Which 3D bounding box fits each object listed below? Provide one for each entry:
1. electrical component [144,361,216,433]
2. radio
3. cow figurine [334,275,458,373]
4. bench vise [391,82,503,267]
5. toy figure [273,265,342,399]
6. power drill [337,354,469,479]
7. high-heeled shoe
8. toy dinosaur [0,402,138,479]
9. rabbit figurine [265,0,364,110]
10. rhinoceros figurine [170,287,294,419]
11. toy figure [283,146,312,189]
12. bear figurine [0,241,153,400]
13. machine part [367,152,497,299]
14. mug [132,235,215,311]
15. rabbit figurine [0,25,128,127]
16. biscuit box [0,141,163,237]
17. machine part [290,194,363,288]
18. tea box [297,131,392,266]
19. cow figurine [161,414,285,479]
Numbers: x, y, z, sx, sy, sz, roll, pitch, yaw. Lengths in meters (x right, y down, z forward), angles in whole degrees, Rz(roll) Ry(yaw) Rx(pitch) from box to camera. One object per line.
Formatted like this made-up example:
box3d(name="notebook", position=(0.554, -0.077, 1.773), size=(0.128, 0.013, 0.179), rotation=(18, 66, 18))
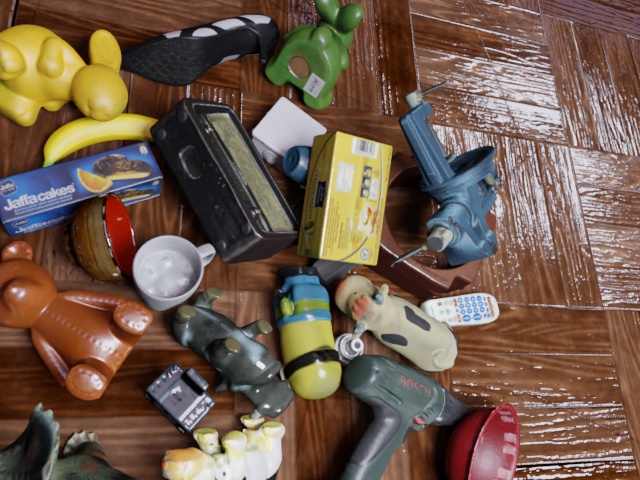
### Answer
box3d(name="electrical component", position=(-0.164, 0.186, 0.635), size=(0.075, 0.119, 0.048), rotation=(45, 62, -3))
box3d(name="radio", position=(-0.126, -0.082, 0.738), size=(0.229, 0.073, 0.131), rotation=(59, 22, 8))
box3d(name="cow figurine", position=(0.104, 0.117, 0.745), size=(0.195, 0.127, 0.085), rotation=(33, 94, -5))
box3d(name="bench vise", position=(0.171, -0.091, 0.752), size=(0.224, 0.129, 0.240), rotation=(-39, 105, -35))
box3d(name="toy figure", position=(-0.020, 0.122, 0.727), size=(0.082, 0.089, 0.180), rotation=(-1, 74, -15))
box3d(name="power drill", position=(0.102, 0.269, 0.709), size=(0.231, 0.086, 0.207), rotation=(41, 70, -29))
box3d(name="high-heeled shoe", position=(-0.184, -0.317, 0.846), size=(0.249, 0.086, 0.145), rotation=(-2, 49, -11))
box3d(name="toy dinosaur", position=(-0.196, 0.299, 0.541), size=(0.405, 0.192, 0.131), rotation=(34, 65, -4))
box3d(name="rabbit figurine", position=(0.002, -0.329, 0.882), size=(0.121, 0.159, 0.170), rotation=(27, 48, 2))
box3d(name="rhinoceros figurine", position=(-0.113, 0.147, 0.677), size=(0.190, 0.112, 0.073), rotation=(38, 34, 10))
box3d(name="toy figure", position=(0.013, -0.099, 0.809), size=(0.154, 0.064, 0.058), rotation=(12, 46, -43))
box3d(name="bear figurine", position=(-0.306, 0.084, 0.618), size=(0.196, 0.132, 0.120), rotation=(38, 68, -10))
box3d(name="machine part", position=(0.162, -0.024, 0.850), size=(0.201, 0.087, 0.201), rotation=(33, 64, -8))
box3d(name="mug", position=(-0.188, 0.042, 0.685), size=(0.109, 0.107, 0.081), rotation=(-38, 87, -30))
box3d(name="rabbit figurine", position=(-0.331, -0.210, 0.722), size=(0.173, 0.121, 0.162), rotation=(23, 40, 11))
box3d(name="biscuit box", position=(-0.314, -0.068, 0.706), size=(0.203, 0.059, 0.063), rotation=(-22, 80, -25))
box3d(name="machine part", position=(-0.002, -0.002, 0.803), size=(0.084, 0.039, 0.139), rotation=(-32, 83, -8))
box3d(name="tea box", position=(0.034, -0.054, 0.739), size=(0.098, 0.068, 0.169), rotation=(10, 90, -30))
box3d(name="cow figurine", position=(-0.112, 0.267, 0.621), size=(0.167, 0.068, 0.098), rotation=(4, 87, -53))
